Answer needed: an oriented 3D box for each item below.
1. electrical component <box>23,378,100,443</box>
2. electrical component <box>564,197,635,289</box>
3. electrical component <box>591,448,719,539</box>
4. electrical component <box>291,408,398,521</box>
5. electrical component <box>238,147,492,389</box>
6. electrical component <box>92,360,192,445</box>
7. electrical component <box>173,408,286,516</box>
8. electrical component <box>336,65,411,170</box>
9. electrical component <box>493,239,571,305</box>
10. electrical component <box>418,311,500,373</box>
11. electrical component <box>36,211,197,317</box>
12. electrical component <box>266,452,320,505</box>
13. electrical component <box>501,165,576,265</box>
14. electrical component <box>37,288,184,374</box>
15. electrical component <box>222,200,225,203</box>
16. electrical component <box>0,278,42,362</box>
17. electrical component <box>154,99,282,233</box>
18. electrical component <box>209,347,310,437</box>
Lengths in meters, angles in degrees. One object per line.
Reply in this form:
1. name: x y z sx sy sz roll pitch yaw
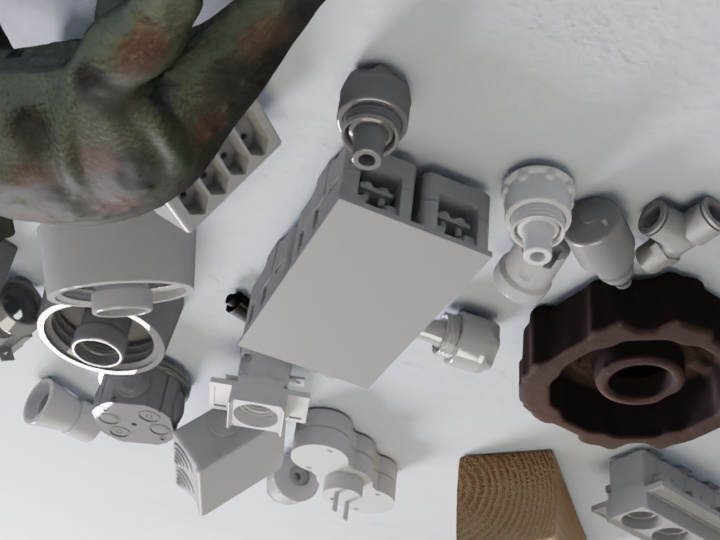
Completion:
1. electrical component: -0.265 0.130 0.975 0.044 0.044 0.065 -25 137 35
2. electrical component: 0.164 -0.014 0.716 0.040 0.040 0.078 -14 138 25
3. electrical component: 0.279 0.214 0.969 0.121 0.063 0.079 30 137 -26
4. electrical component: -0.014 0.191 0.982 0.052 0.073 0.138 -15 137 26
5. electrical component: 0.000 0.000 0.746 0.105 0.060 0.186 20 141 -16
6. electrical component: -0.189 0.112 0.929 0.080 0.051 0.080 5 142 4
7. electrical component: -0.116 0.157 0.944 0.100 0.048 0.099 -29 151 -25
8. electrical component: 0.007 -0.087 0.632 0.043 0.062 0.043 5 142 4
9. electrical component: 0.119 -0.005 0.737 0.040 0.040 0.046 16 136 -11
10. electrical component: 0.072 0.051 0.814 0.062 0.043 0.043 18 141 -11
11. electrical component: -0.164 0.000 0.737 0.108 0.060 0.108 -5 170 -1
12. electrical component: -0.070 0.205 1.035 0.048 0.048 0.062 22 147 -18
13. electrical component: 0.113 -0.032 0.684 0.048 0.062 0.048 5 142 4
14. electrical component: -0.195 0.039 0.830 0.108 0.060 0.108 5 142 4
15. electrical component: -0.126 -0.061 0.706 0.078 0.040 0.040 3 142 7
16. electrical component: -0.282 0.037 0.848 0.055 0.066 0.048 -33 161 30
17. electrical component: -0.107 -0.078 0.662 0.076 0.083 0.047 29 159 40
18. electrical component: -0.081 0.096 0.880 0.081 0.063 0.042 10 141 -2
